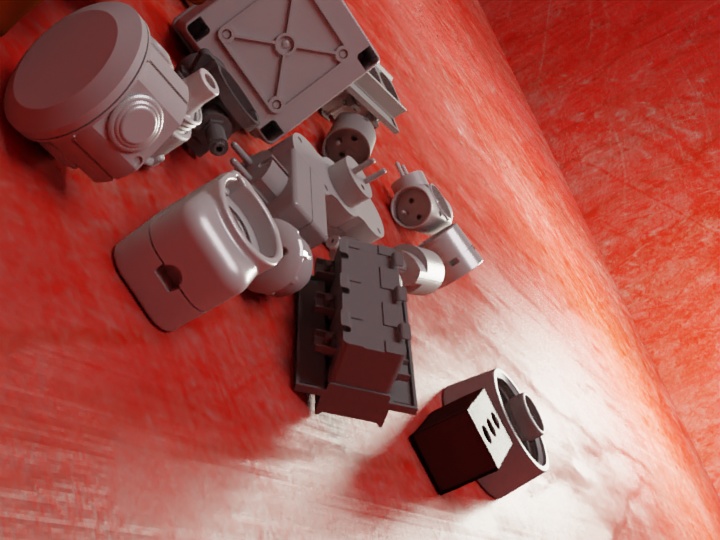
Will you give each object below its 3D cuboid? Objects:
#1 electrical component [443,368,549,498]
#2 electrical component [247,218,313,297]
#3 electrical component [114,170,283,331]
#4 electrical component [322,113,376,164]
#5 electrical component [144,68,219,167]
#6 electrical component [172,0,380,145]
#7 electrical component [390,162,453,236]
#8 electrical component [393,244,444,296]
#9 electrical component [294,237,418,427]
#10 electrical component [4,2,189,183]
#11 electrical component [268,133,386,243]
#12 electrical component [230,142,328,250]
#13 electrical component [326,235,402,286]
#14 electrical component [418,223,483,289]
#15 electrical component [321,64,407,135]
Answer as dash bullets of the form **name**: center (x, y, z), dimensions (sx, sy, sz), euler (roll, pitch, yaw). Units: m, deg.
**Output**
- **electrical component**: center (0.126, 0.137, 0.939), dimensions (0.108, 0.060, 0.108), euler (53, 19, -27)
- **electrical component**: center (-0.050, -0.004, 0.684), dimensions (0.048, 0.048, 0.062), euler (67, 11, 19)
- **electrical component**: center (-0.082, -0.014, 0.578), dimensions (0.053, 0.059, 0.095), euler (58, 17, -11)
- **electrical component**: center (-0.008, -0.121, 0.991), dimensions (0.043, 0.043, 0.081), euler (57, 17, -16)
- **electrical component**: center (-0.110, -0.092, 0.614), dimensions (0.048, 0.062, 0.048), euler (52, 19, -26)
- **electrical component**: center (-0.061, -0.166, 0.785), dimensions (0.108, 0.109, 0.056), euler (54, -5, -23)
- **electrical component**: center (0.057, -0.076, 1.107), dimensions (0.079, 0.044, 0.077), euler (65, 17, 13)
- **electrical component**: center (0.042, -0.001, 0.946), dimensions (0.043, 0.043, 0.081), euler (65, 17, 13)
- **electrical component**: center (0.000, 0.036, 0.708), dimensions (0.079, 0.063, 0.121), euler (13, 33, -10)
- **electrical component**: center (-0.128, -0.087, 0.526), dimensions (0.051, 0.080, 0.080), euler (50, 20, -48)
- **electrical component**: center (-0.016, -0.063, 0.823), dimensions (0.138, 0.074, 0.052), euler (36, 30, -55)
- **electrical component**: center (-0.062, -0.053, 0.717), dimensions (0.076, 0.047, 0.065), euler (49, 22, -35)
- **electrical component**: center (0.000, 0.000, 0.827), dimensions (0.078, 0.040, 0.040), euler (46, 22, -40)
- **electrical component**: center (0.089, -0.015, 1.088), dimensions (0.047, 0.055, 0.055), euler (57, 17, -3)
- **electrical component**: center (-0.013, -0.179, 1.032), dimensions (0.121, 0.063, 0.078), euler (32, 34, -59)
